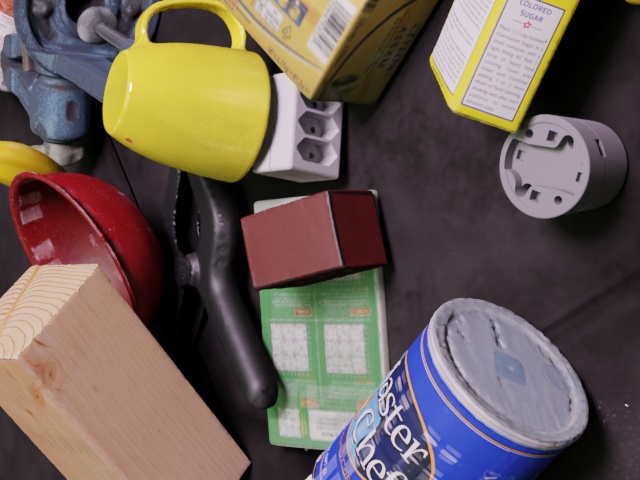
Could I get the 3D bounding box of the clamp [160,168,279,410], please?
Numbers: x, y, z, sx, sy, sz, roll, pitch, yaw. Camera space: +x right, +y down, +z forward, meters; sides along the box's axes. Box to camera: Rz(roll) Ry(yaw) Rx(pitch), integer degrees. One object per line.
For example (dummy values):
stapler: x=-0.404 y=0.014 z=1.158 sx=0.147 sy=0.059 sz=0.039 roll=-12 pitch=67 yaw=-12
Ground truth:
clamp: x=-0.083 y=0.028 z=0.804 sx=0.165 sy=0.036 sz=0.210 roll=4 pitch=95 yaw=53

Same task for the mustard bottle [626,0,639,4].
mustard bottle: x=0.214 y=-0.122 z=0.492 sx=0.192 sy=0.058 sz=0.096 roll=20 pitch=110 yaw=42

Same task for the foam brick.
foam brick: x=-0.005 y=0.001 z=0.703 sx=0.078 sy=0.052 sz=0.051 roll=-16 pitch=83 yaw=37

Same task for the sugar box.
sugar box: x=0.115 y=-0.155 z=0.566 sx=0.093 sy=0.048 sz=0.176 roll=-96 pitch=28 yaw=-62

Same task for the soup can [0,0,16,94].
soup can: x=-0.273 y=-0.190 z=0.951 sx=0.068 sy=0.068 sz=0.102 roll=50 pitch=126 yaw=29

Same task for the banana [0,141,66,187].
banana: x=-0.235 y=-0.042 z=0.885 sx=0.070 sy=0.197 sz=0.037 roll=6 pitch=72 yaw=14

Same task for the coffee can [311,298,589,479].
coffee can: x=0.072 y=0.118 z=0.621 sx=0.103 sy=0.102 sz=0.140 roll=53 pitch=127 yaw=27

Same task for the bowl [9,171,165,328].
bowl: x=-0.169 y=0.008 z=0.820 sx=0.162 sy=0.055 sz=0.162 roll=34 pitch=143 yaw=30

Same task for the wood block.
wood block: x=-0.153 y=0.124 z=0.775 sx=0.090 sy=0.090 sz=0.206 roll=-2 pitch=131 yaw=44

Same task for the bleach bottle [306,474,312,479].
bleach bottle: x=0.066 y=0.261 z=0.670 sx=0.251 sy=0.067 sz=0.103 roll=51 pitch=131 yaw=25
